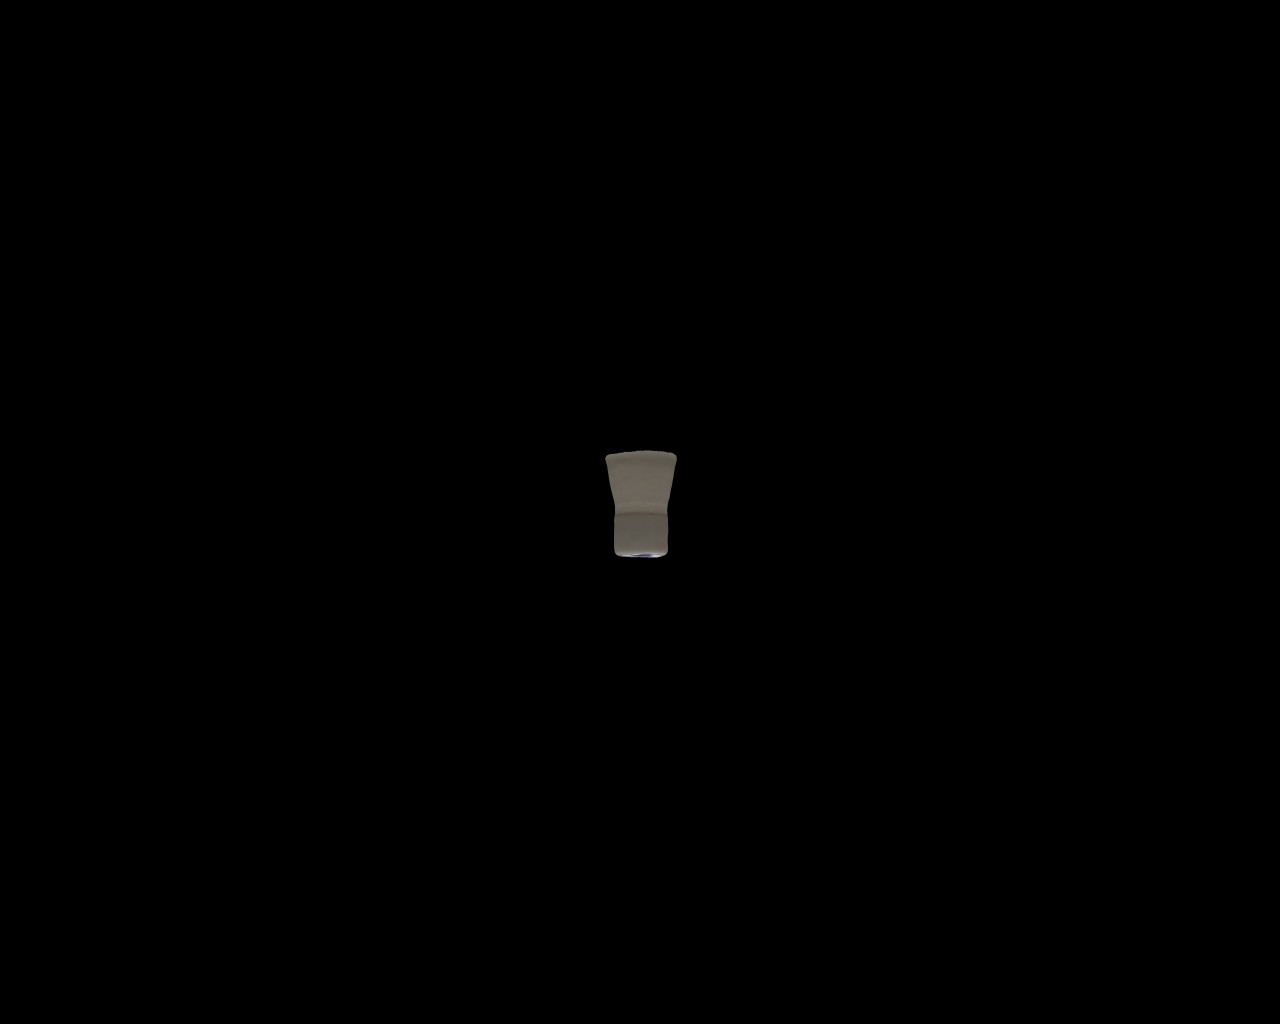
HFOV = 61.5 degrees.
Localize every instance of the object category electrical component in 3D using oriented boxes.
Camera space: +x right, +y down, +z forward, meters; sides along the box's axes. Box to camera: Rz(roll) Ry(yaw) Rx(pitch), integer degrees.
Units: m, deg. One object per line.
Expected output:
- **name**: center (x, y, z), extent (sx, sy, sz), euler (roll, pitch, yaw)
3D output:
- **electrical component**: center (0.001, -0.003, 0.650), extent (0.044, 0.065, 0.044), euler (0, -6, 0)
